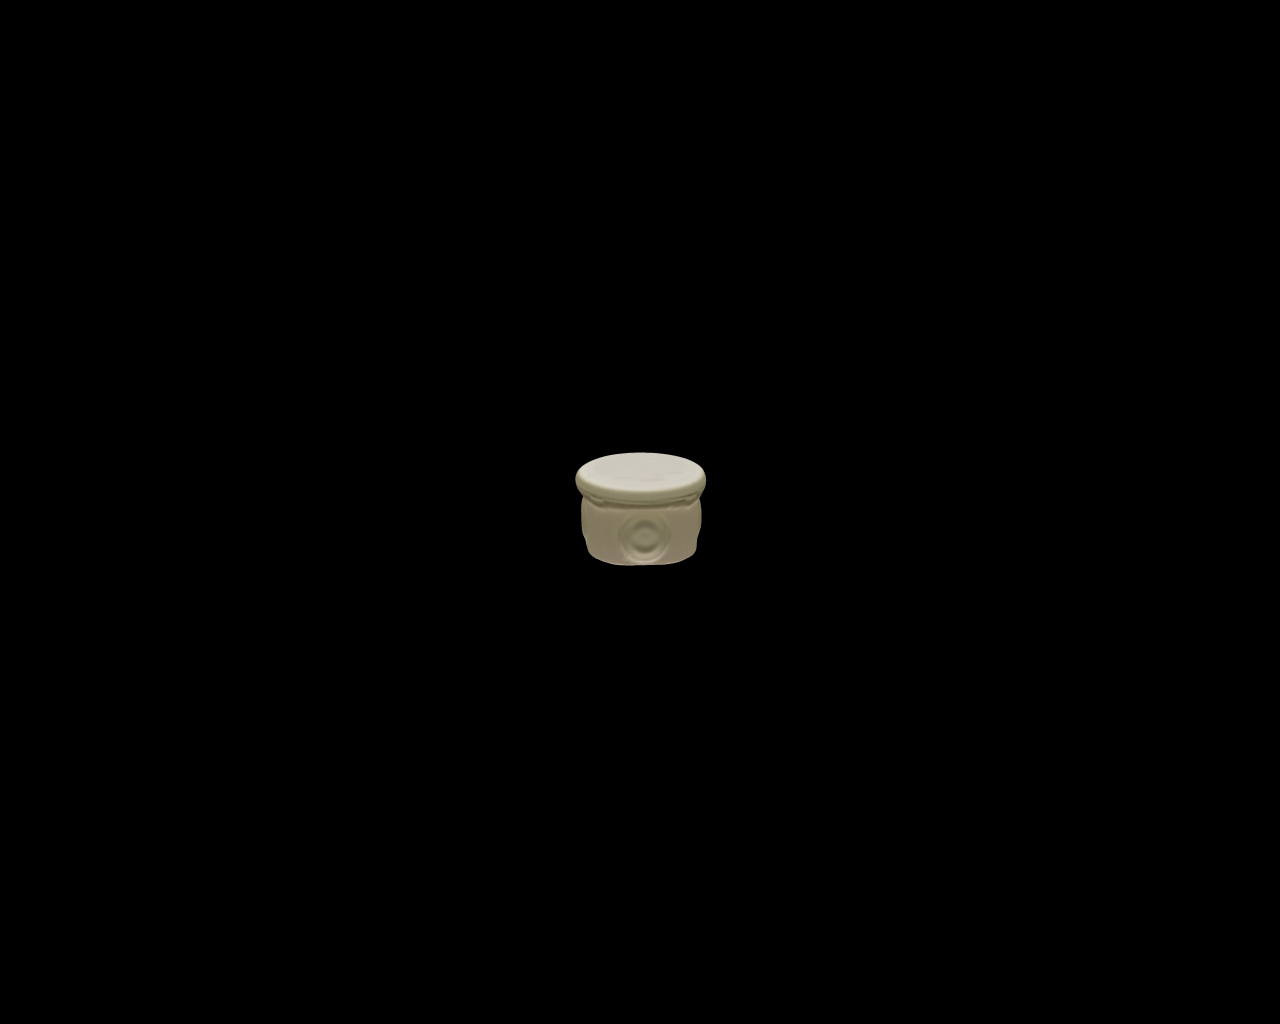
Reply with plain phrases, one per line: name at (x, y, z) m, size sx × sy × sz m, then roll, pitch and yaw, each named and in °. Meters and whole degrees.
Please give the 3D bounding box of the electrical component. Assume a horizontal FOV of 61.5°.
electrical component at (0.001, -0.003, 0.650) m, size 0.080 × 0.050 × 0.080 m, roll 0°, pitch 20°, yaw 0°
